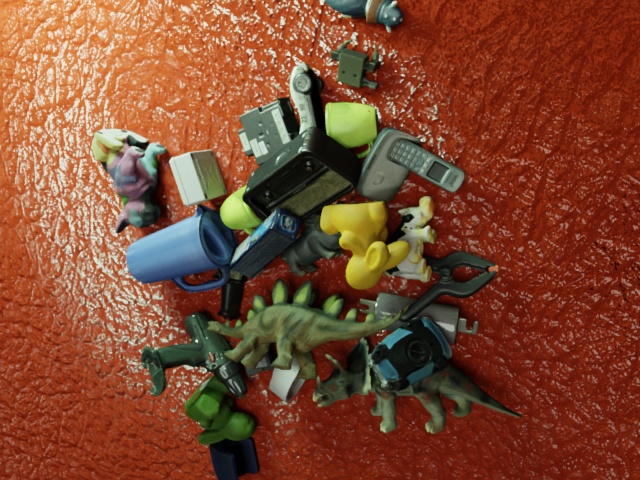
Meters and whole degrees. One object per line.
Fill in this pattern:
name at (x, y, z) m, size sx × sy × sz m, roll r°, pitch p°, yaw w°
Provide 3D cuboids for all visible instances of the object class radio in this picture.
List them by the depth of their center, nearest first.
radio at (-0.042, -0.117, 1.066) m, size 0.131 × 0.073 × 0.230 m, roll 35°, pitch 136°, yaw -27°

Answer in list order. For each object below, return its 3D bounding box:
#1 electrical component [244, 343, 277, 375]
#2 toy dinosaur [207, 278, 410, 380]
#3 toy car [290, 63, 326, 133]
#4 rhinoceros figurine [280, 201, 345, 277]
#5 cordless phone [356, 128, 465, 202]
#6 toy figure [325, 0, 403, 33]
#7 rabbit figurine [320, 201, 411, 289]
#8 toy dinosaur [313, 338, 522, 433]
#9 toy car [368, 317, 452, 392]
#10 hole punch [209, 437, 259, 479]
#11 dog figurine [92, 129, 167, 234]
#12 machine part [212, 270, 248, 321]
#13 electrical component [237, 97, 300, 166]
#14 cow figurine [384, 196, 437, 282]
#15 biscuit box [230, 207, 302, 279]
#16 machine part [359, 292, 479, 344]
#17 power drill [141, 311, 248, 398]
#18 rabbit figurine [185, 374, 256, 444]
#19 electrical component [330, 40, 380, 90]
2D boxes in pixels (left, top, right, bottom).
electrical component at (-0.159, 0.276, 1.275) m, size 0.119 × 0.048 × 0.074 m, roll -9°, pitch 99°, yaw 20°
toy dinosaur at (-0.045, 0.183, 1.126) m, size 0.472 × 0.105 × 0.198 m, roll 1°, pitch 66°, yaw 28°
toy car at (-0.018, -0.252, 1.081) m, size 0.056 × 0.073 × 0.201 m, roll -7°, pitch 100°, yaw 23°
rhinoceros figurine at (-0.002, -0.003, 1.143) m, size 0.190 × 0.073 × 0.112 m, roll -42°, pitch 76°, yaw 25°
cordless phone at (0.174, -0.121, 1.044) m, size 0.184 × 0.089 × 0.146 m, roll 30°, pitch 111°, yaw 6°
toy figure at (0.087, -0.442, 1.008) m, size 0.155 × 0.064 × 0.058 m, roll 23°, pitch 72°, yaw 8°
rabbit figurine at (0.094, 0.012, 1.031) m, size 0.163 × 0.122 × 0.173 m, roll 7°, pitch 98°, yaw 47°
toy dinosaur at (0.193, 0.290, 1.122) m, size 0.405 × 0.131 × 0.192 m, roll -9°, pitch 100°, yaw 15°
toy car at (0.164, 0.228, 1.033) m, size 0.109 × 0.162 × 0.103 m, roll 55°, pitch 159°, yaw 14°
hole punch at (-0.228, 0.558, 1.347) m, size 0.116 × 0.092 × 0.142 m, roll -6°, pitch 105°, yaw 24°
dog figurine at (-0.450, -0.129, 1.250) m, size 0.192 × 0.108 × 0.219 m, roll 23°, pitch 112°, yaw 12°
machine part at (-0.212, 0.118, 1.261) m, size 0.084 × 0.039 × 0.138 m, roll 6°, pitch 103°, yaw 10°
electrical component at (-0.107, -0.223, 1.124) m, size 0.134 × 0.058 × 0.114 m, roll -15°, pitch 96°, yaw 31°
cow figurine at (0.178, -0.006, 1.060) m, size 0.098 × 0.068 × 0.167 m, roll 3°, pitch 74°, yaw 27°
biscuit box at (-0.117, 0.010, 1.141) m, size 0.063 × 0.059 × 0.202 m, roll 30°, pitch 140°, yaw -20°
machine part at (0.198, 0.160, 1.103) m, size 0.243 × 0.079 × 0.079 m, roll 9°, pitch 106°, yaw 16°
power drill at (-0.289, 0.286, 1.235) m, size 0.086 × 0.207 × 0.232 m, roll -45°, pitch 67°, yaw 49°
rabbit figurine at (-0.243, 0.437, 1.310) m, size 0.170 × 0.121 × 0.159 m, roll 41°, pitch 117°, yaw -10°
electrical component at (0.071, -0.343, 1.048) m, size 0.102 × 0.045 × 0.078 m, roll 17°, pitch 136°, yaw 18°
